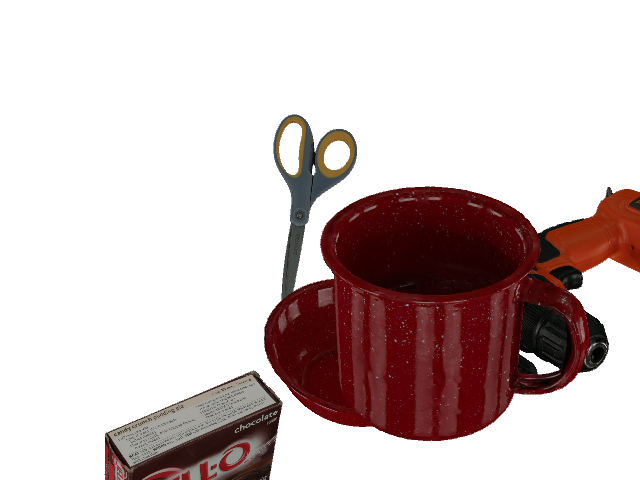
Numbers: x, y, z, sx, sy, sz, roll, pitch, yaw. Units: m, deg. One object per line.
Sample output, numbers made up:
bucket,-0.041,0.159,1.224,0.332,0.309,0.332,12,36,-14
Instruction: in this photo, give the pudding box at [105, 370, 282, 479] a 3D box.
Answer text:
pudding box,-0.083,0.143,0.689,0.113,0.090,0.039,-22,51,-32

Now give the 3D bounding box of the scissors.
scissors,-0.003,-0.034,1.097,0.096,0.202,0.016,-6,-11,-4

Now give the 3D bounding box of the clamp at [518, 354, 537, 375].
clamp,0.145,0.095,1.088,0.120,0.171,0.039,1,-44,-15

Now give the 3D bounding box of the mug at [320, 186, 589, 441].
mug,0.059,0.035,0.469,0.117,0.081,0.093,10,34,20

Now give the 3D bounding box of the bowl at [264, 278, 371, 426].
bowl,0.031,0.104,0.906,0.162,0.055,0.162,4,40,-4

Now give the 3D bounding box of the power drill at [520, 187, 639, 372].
power drill,0.188,0.023,0.758,0.187,0.057,0.185,-14,28,-24
